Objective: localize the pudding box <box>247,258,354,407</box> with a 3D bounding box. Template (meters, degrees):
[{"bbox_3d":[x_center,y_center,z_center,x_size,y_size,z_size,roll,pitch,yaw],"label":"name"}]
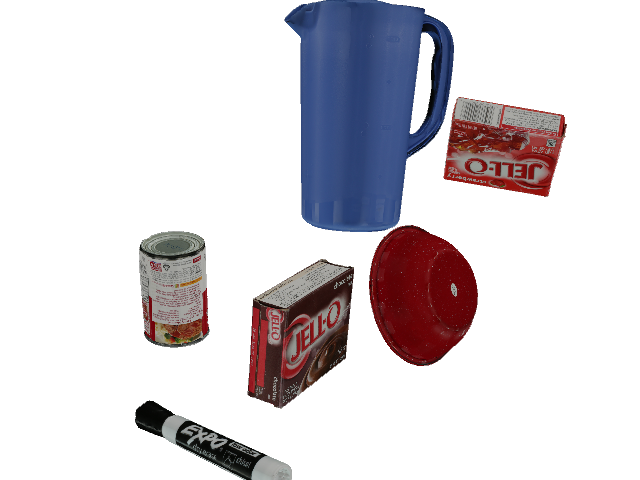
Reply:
[{"bbox_3d":[-0.016,0.075,0.894,0.039,0.090,0.113,16,25,24],"label":"pudding box"}]

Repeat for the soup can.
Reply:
[{"bbox_3d":[-0.150,0.049,1.098,0.068,0.102,0.068,0,22,0],"label":"soup can"}]

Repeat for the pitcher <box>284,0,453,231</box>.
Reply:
[{"bbox_3d":[0.049,-0.136,1.149,0.149,0.243,0.144,8,11,26],"label":"pitcher"}]

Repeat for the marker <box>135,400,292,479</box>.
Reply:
[{"bbox_3d":[-0.068,0.122,0.638,0.121,0.020,0.020,16,10,38],"label":"marker"}]

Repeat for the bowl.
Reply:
[{"bbox_3d":[0.128,0.059,1.198,0.055,0.162,0.161,-12,-8,43],"label":"bowl"}]

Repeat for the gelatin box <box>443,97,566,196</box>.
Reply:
[{"bbox_3d":[0.148,-0.074,0.866,0.089,0.030,0.073,11,-36,8],"label":"gelatin box"}]
